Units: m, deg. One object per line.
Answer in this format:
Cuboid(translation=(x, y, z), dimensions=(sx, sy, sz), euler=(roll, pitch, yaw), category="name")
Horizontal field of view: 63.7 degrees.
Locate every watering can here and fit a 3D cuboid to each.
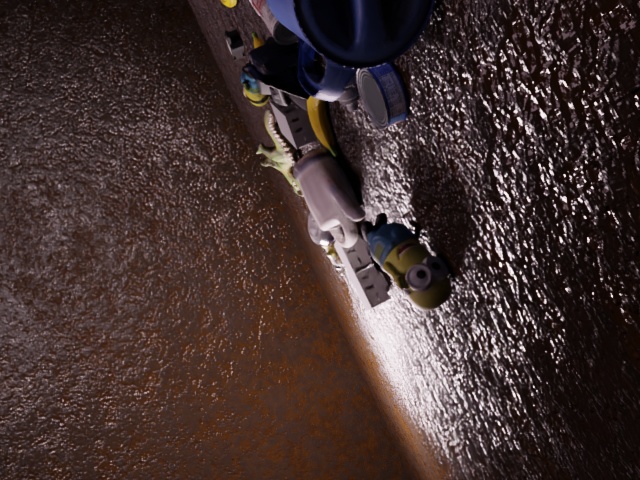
Cuboid(translation=(0.028, -0.097, 1.094), dimensions=(0.344, 0.104, 0.226), euler=(112, 133, -79), category="watering can")

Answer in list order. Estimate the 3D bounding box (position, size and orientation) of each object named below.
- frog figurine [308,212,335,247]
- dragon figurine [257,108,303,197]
Cuboid(translation=(0.004, -0.067, 1.340), dimensions=(0.160, 0.122, 0.138), euler=(53, -169, 5), category="frog figurine")
Cuboid(translation=(-0.086, -0.242, 1.627), dimensions=(0.244, 0.123, 0.406), euler=(47, 172, 9), category="dragon figurine")
